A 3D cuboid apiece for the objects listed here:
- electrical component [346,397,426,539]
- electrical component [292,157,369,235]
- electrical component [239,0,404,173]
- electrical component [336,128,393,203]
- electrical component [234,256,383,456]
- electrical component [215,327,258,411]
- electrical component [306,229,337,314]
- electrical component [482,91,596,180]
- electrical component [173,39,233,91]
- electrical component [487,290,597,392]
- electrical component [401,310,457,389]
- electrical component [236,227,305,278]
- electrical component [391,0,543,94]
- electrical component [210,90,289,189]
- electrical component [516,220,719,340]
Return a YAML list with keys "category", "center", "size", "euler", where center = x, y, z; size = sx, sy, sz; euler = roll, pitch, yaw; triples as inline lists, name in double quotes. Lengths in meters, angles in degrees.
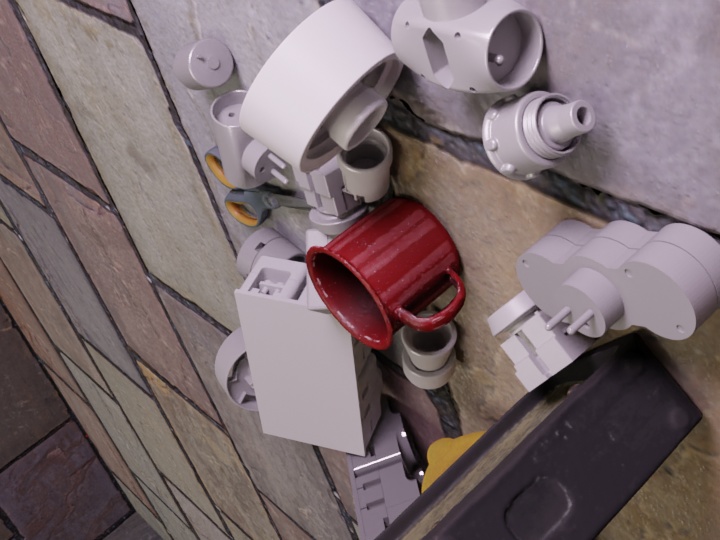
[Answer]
- category: "electrical component"
  center: [0.036, 0.221, 1.032]
  size: [0.186, 0.060, 0.105]
  euler: [-104, -8, -58]
- category: "electrical component"
  center: [-0.020, -0.061, 0.835]
  size: [0.066, 0.048, 0.055]
  euler: [24, 138, 48]
- category: "electrical component"
  center: [-0.018, -0.110, 0.683]
  size: [0.060, 0.108, 0.108]
  euler: [42, 156, 8]
- category: "electrical component"
  center: [0.004, -0.075, 0.777]
  size: [0.040, 0.040, 0.046]
  euler: [43, 162, 21]
- category: "electrical component"
  center: [-0.042, 0.078, 0.991]
  size: [0.105, 0.060, 0.186]
  euler: [10, 133, 17]
- category: "electrical component"
  center: [-0.108, 0.108, 1.193]
  size: [0.064, 0.099, 0.099]
  euler: [35, 153, 48]
- category: "electrical component"
  center: [0.000, 0.000, 0.868]
  size: [0.047, 0.077, 0.065]
  euler: [21, -113, -71]
- category: "electrical component"
  center: [0.101, -0.077, 0.585]
  size: [0.048, 0.048, 0.062]
  euler: [57, 151, -12]
- category: "electrical component"
  center: [-0.136, -0.170, 0.899]
  size: [0.078, 0.040, 0.040]
  euler: [9, 132, 59]
- category: "electrical component"
  center: [0.118, 0.042, 0.719]
  size: [0.055, 0.048, 0.066]
  euler: [53, 132, 8]
- category: "electrical component"
  center: [0.057, 0.066, 0.880]
  size: [0.045, 0.045, 0.055]
  euler: [39, 155, 28]
- category: "electrical component"
  center: [-0.082, -0.006, 1.024]
  size: [0.047, 0.055, 0.055]
  euler: [34, 152, 29]
- category: "electrical component"
  center: [0.052, -0.140, 0.581]
  size: [0.077, 0.043, 0.079]
  euler: [26, 147, 46]
- category: "electrical component"
  center: [-0.088, -0.100, 0.906]
  size: [0.079, 0.043, 0.077]
  euler: [40, 155, 28]
- category: "electrical component"
  center: [0.136, 0.013, 0.611]
  size: [0.138, 0.074, 0.052]
  euler: [7, 131, 59]
